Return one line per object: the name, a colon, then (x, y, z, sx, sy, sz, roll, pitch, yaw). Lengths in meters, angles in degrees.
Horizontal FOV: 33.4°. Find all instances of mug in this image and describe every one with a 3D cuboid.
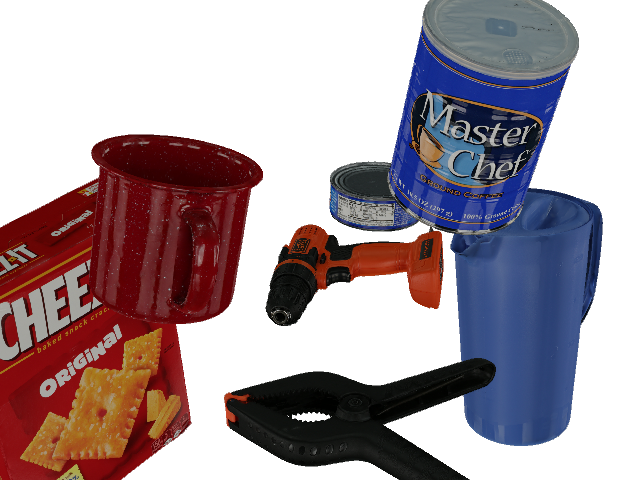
mug: (-0.078, -0.001, 0.578, 0.093, 0.081, 0.117, 0, 22, -27)

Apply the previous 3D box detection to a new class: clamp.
clamp: (0.034, 0.131, 0.806, 0.210, 0.036, 0.164, 7, 29, 16)

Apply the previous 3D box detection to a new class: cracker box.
cracker box: (-0.181, 0.086, 0.767, 0.072, 0.214, 0.163, 23, 41, 35)

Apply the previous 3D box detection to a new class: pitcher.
pitcher: (0.207, 0.074, 1.067, 0.149, 0.243, 0.145, 1, 23, 10)

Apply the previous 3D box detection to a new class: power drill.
power drill: (0.040, 0.038, 1.187, 0.188, 0.057, 0.184, 1, 30, 11)

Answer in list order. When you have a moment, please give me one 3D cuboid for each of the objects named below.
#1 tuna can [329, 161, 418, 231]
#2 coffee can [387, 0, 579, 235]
tuna can: (0.051, -0.040, 0.953, 0.086, 0.034, 0.086, 1, 25, -1)
coffee can: (0.108, -0.089, 0.737, 0.102, 0.140, 0.103, 5, 43, -5)
